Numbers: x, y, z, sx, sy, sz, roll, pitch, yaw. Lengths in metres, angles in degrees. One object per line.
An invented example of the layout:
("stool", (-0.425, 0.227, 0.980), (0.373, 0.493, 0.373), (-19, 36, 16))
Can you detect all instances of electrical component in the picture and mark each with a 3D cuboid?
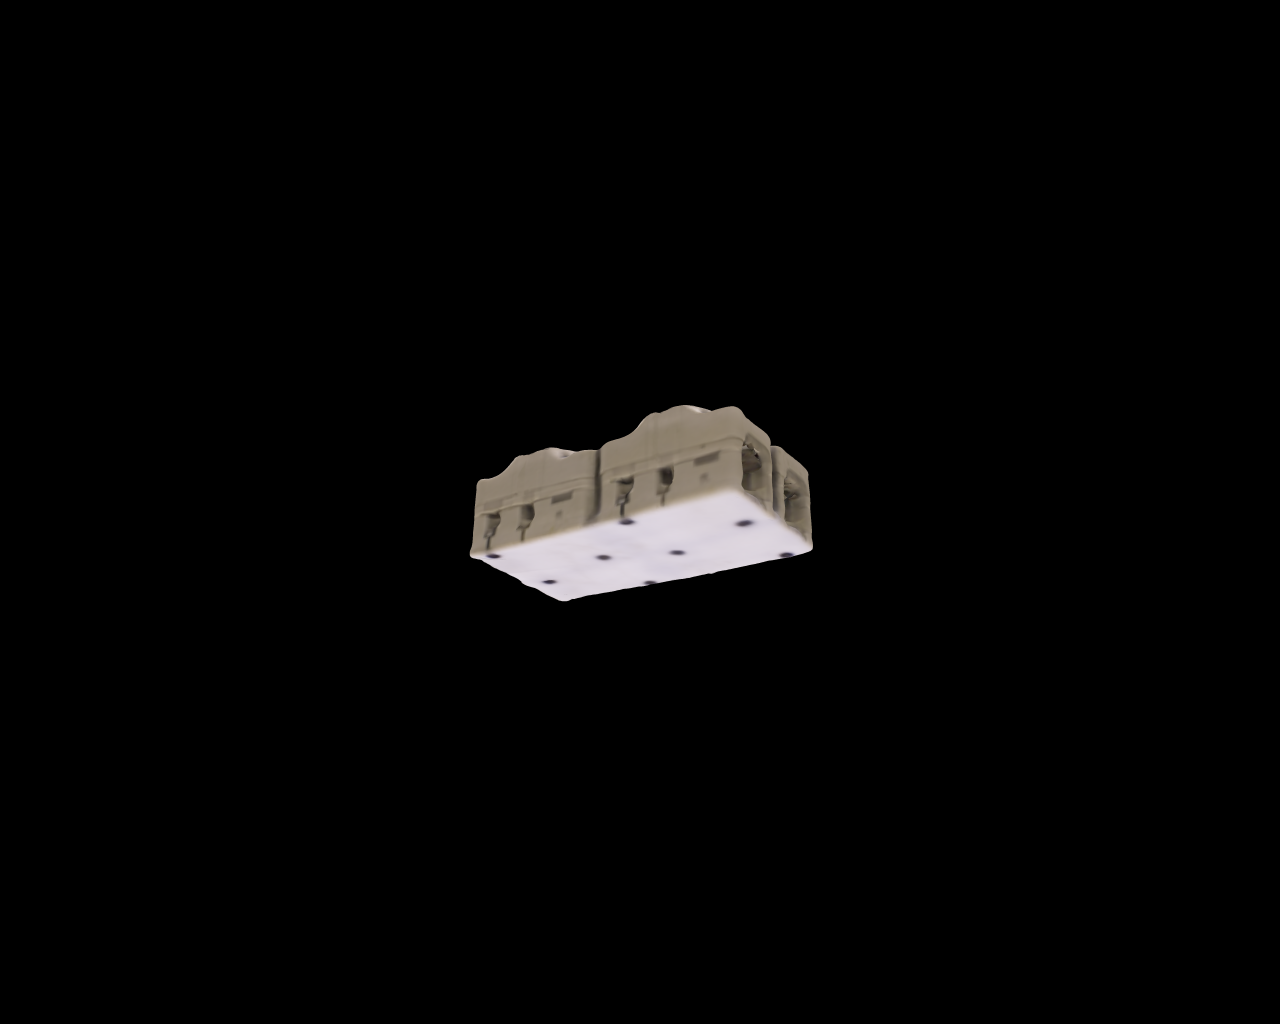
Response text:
("electrical component", (0.001, -0.003, 0.650), (0.186, 0.060, 0.105), (-14, -27, 29))
